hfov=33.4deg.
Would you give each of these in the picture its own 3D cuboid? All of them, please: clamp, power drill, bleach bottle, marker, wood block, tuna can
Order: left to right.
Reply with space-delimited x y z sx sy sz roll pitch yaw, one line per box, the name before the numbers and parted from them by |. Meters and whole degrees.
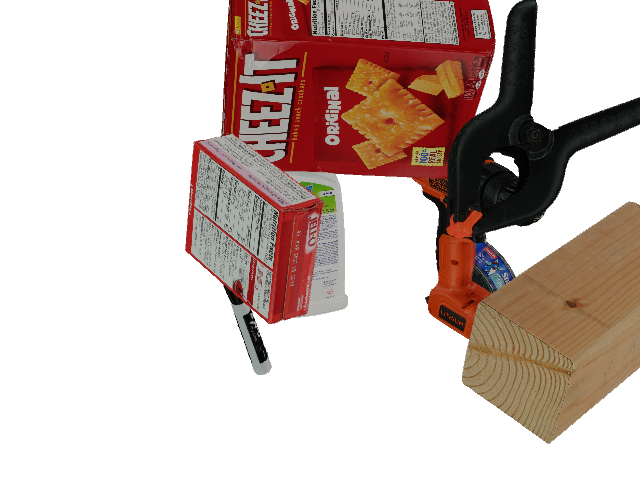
marker | -0.073 0.084 1.062 0.020 0.121 0.020 -11 35 7
bleach bottle | -0.011 -0.034 1.317 0.102 0.251 0.068 -9 22 -32
power drill | 0.157 0.006 1.055 0.057 0.188 0.185 -16 26 -24
tuna can | 0.196 0.040 1.286 0.033 0.086 0.086 -36 10 -15
clamp | 0.150 -0.067 0.724 0.120 0.171 0.039 28 -7 3
wood block | 0.219 0.059 0.862 0.205 0.090 0.091 -28 48 -35

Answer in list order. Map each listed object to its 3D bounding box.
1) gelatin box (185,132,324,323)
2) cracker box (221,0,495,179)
gelatin box | -0.038 -0.008 0.590 0.030 0.073 0.089 -17 39 -36
cracker box | 0.026 -0.128 0.905 0.213 0.072 0.164 2 -36 -6
